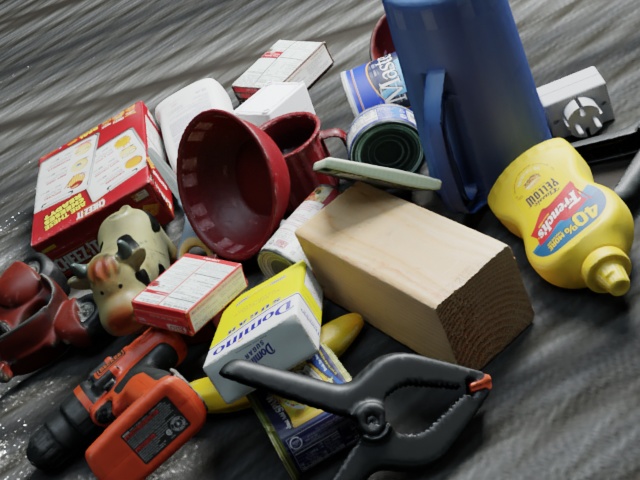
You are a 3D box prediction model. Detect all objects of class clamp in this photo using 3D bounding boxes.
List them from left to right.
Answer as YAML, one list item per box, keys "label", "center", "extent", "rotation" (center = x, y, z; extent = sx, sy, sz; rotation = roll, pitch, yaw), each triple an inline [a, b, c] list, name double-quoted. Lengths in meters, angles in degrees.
- label: "clamp"
  center: [0.031, 0.138, 0.843]
  extent: [0.210, 0.164, 0.036]
  rotation: [-25, -11, -8]
- label: "clamp"
  center: [0.312, -0.098, 1.025]
  extent: [0.171, 0.039, 0.120]
  rotation: [-35, 39, -10]

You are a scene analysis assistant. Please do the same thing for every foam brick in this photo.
- label: "foam brick"
  center: [-0.125, 0.061, 1.092]
  extent: [0.051, 0.053, 0.078]
  rotation: [-12, 37, 20]

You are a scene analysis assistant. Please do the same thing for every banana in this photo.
- label: "banana"
  center: [-0.051, 0.119, 0.982]
  extent: [0.198, 0.037, 0.069]
  rotation: [-20, 36, 10]

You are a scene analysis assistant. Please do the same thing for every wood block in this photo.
- label: "wood block"
  center: [0.081, 0.030, 0.963]
  extent: [0.090, 0.090, 0.206]
  rotation: [-39, 36, -18]

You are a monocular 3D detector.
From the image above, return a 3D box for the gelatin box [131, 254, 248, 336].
- label: "gelatin box"
  center: [-0.125, 0.052, 1.022]
  extent: [0.073, 0.030, 0.089]
  rotation: [9, 37, 35]

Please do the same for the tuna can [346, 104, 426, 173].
- label: "tuna can"
  center: [0.072, -0.101, 1.145]
  extent: [0.086, 0.086, 0.034]
  rotation: [-20, 37, 9]

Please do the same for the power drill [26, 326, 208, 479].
- label: "power drill"
  center: [-0.184, 0.159, 0.961]
  extent: [0.184, 0.057, 0.188]
  rotation: [-44, 20, -9]

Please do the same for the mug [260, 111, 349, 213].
- label: "mug"
  center: [-0.017, -0.088, 1.189]
  extent: [0.117, 0.081, 0.093]
  rotation: [-18, 35, 12]

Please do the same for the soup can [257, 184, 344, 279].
- label: "soup can"
  center: [-0.007, 0.001, 1.079]
  extent: [0.069, 0.068, 0.102]
  rotation: [12, 51, 42]

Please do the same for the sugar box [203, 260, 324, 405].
- label: "sugar box"
  center: [-0.046, 0.077, 0.948]
  extent: [0.093, 0.048, 0.176]
  rotation: [-31, 9, 8]

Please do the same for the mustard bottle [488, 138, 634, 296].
- label: "mustard bottle"
  center: [0.223, -0.011, 0.948]
  extent: [0.096, 0.058, 0.192]
  rotation: [-40, 34, 11]

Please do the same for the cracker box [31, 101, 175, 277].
- label: "cracker box"
  center: [-0.270, -0.065, 1.332]
  extent: [0.164, 0.072, 0.214]
  rotation: [-28, 35, 7]

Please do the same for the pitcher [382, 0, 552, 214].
- label: "pitcher"
  center: [0.138, -0.153, 1.030]
  extent: [0.145, 0.242, 0.149]
  rotation: [-28, 39, -3]

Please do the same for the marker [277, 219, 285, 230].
- label: "marker"
  center: [-0.050, -0.017, 1.175]
  extent: [0.121, 0.020, 0.020]
  rotation: [18, 54, 46]

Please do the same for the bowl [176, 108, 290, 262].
- label: "bowl"
  center: [-0.082, -0.062, 1.124]
  extent: [0.055, 0.162, 0.162]
  rotation: [-17, 22, -42]

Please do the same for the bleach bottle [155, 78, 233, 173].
- label: "bleach bottle"
  center: [-0.145, -0.102, 1.312]
  extent: [0.103, 0.068, 0.251]
  rotation: [-29, 37, 11]

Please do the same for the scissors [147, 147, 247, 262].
- label: "scissors"
  center: [-0.157, -0.024, 1.197]
  extent: [0.202, 0.016, 0.096]
  rotation: [34, 77, 28]

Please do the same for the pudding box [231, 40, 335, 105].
- label: "pudding box"
  center: [-0.050, -0.221, 1.424]
  extent: [0.090, 0.039, 0.113]
  rotation: [13, 53, 42]

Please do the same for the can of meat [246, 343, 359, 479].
- label: "can of meat"
  center: [-0.010, 0.143, 0.907]
  extent: [0.084, 0.057, 0.102]
  rotation: [-29, 35, -7]

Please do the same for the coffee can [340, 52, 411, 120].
- label: "coffee can"
  center: [0.105, -0.164, 1.189]
  extent: [0.140, 0.102, 0.103]
  rotation: [-21, 35, 9]
